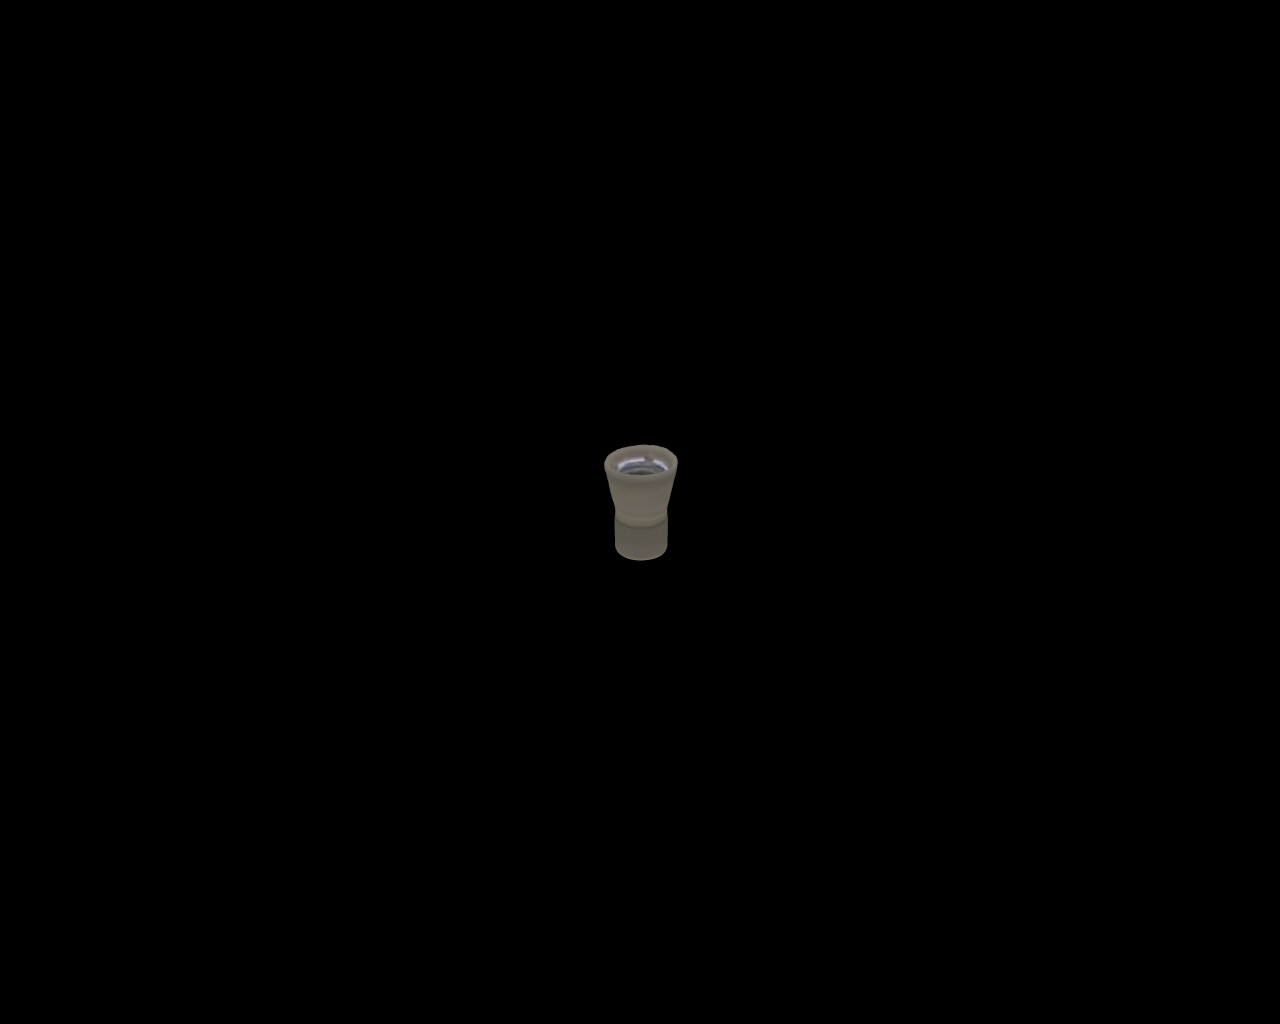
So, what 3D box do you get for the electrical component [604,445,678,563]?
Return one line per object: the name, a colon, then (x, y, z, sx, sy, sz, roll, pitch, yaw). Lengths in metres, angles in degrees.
electrical component: (0.001, -0.003, 0.650, 0.044, 0.065, 0.044, 0, 28, 0)
